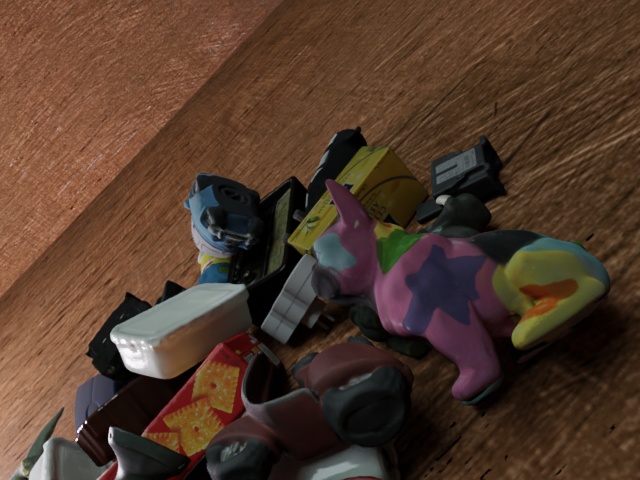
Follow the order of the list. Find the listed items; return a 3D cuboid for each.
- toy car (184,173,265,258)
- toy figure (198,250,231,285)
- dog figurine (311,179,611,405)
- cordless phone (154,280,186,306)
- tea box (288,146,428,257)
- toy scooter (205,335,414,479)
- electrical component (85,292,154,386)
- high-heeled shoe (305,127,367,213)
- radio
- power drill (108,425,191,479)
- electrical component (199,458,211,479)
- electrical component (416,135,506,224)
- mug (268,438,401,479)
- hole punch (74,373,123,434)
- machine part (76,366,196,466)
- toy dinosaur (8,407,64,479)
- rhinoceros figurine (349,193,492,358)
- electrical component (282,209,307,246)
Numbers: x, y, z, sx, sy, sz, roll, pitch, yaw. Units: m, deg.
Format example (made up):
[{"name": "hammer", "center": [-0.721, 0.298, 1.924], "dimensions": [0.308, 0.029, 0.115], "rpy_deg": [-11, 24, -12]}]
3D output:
[{"name": "toy car", "center": [-0.150, -0.026, 0.828], "dimensions": [0.103, 0.109, 0.162], "rpy_deg": [-60, 34, 27]}, {"name": "toy figure", "center": [-0.157, 0.063, 0.883], "dimensions": [0.082, 0.089, 0.180], "rpy_deg": [-27, 40, 6]}, {"name": "dog figurine", "center": [0.097, 0.019, 0.457], "dimensions": [0.191, 0.108, 0.219], "rpy_deg": [-42, 66, 8]}, {"name": "cordless phone", "center": [-0.269, 0.175, 0.909], "dimensions": [0.184, 0.088, 0.147], "rpy_deg": [-50, 27, 17]}, {"name": "tea box", "center": [0.051, -0.030, 0.702], "dimensions": [0.169, 0.098, 0.068], "rpy_deg": [-54, 29, -11]}, {"name": "toy scooter", "center": [-0.014, 0.133, 0.469], "dimensions": [0.184, 0.075, 0.135], "rpy_deg": [-25, 22, 1]}, {"name": "electrical component", "center": [-0.272, 0.145, 0.777], "dimensions": [0.134, 0.058, 0.115], "rpy_deg": [10, 65, 51]}, {"name": "high-heeled shoe", "center": [0.021, -0.069, 0.840], "dimensions": [0.145, 0.086, 0.248], "rpy_deg": [127, 163, -76]}, {"name": "radio", "center": [-0.071, 0.014, 0.831], "dimensions": [0.131, 0.073, 0.230], "rpy_deg": [-32, 31, 24]}, {"name": "power drill", "center": [-0.175, 0.258, 0.416], "dimensions": [0.232, 0.086, 0.207], "rpy_deg": [121, 167, -64]}, {"name": "electrical component", "center": [-0.147, 0.291, 0.590], "dimensions": [0.045, 0.078, 0.102], "rpy_deg": [38, 91, 35]}, {"name": "electrical component", "center": [0.161, -0.067, 0.656], "dimensions": [0.119, 0.047, 0.075], "rpy_deg": [-24, 34, 33]}, {"name": "mug", "center": [0.015, 0.200, 0.484], "dimensions": [0.107, 0.080, 0.110], "rpy_deg": [-23, 30, 18]}, {"name": "hole punch", "center": [-0.326, 0.268, 0.838], "dimensions": [0.142, 0.092, 0.116], "rpy_deg": [-29, 36, 22]}, {"name": "machine part", "center": [-0.240, 0.227, 0.722], "dimensions": [0.179, 0.056, 0.179], "rpy_deg": [-41, -6, -6]}, {"name": "toy dinosaur", "center": [-0.429, 0.422, 0.755], "dimensions": [0.192, 0.131, 0.405], "rpy_deg": [-46, 22, 0]}, {"name": "rhinoceros figurine", "center": [0.114, 0.034, 0.571], "dimensions": [0.190, 0.073, 0.112], "rpy_deg": [-49, 18, -2]}, {"name": "electrical component", "center": [-0.002, -0.002, 0.736], "dimensions": [0.063, 0.094, 0.021], "rpy_deg": [-65, 21, 0]}]
